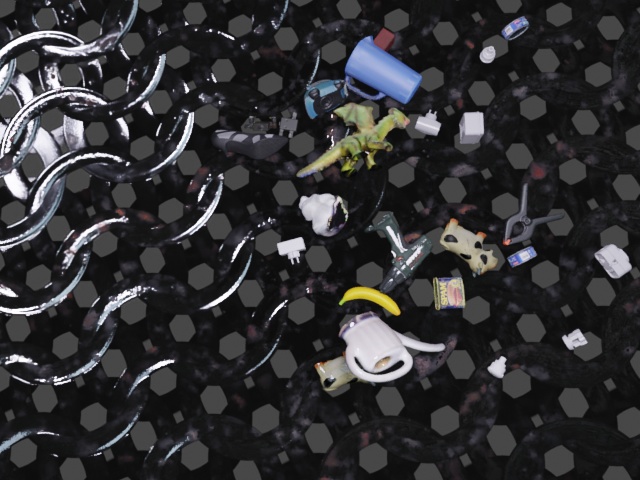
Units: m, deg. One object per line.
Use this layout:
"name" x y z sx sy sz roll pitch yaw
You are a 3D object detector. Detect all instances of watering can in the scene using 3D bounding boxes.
"watering can" 0.205 0.316 1.572 0.350 0.102 0.228 -11 46 -36

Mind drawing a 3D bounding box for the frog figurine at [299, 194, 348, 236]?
"frog figurine" 0.005 -0.085 1.685 0.160 0.122 0.137 10 91 41

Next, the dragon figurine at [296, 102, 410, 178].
"dragon figurine" 0.106 -0.349 1.725 0.410 0.120 0.247 -10 64 0
